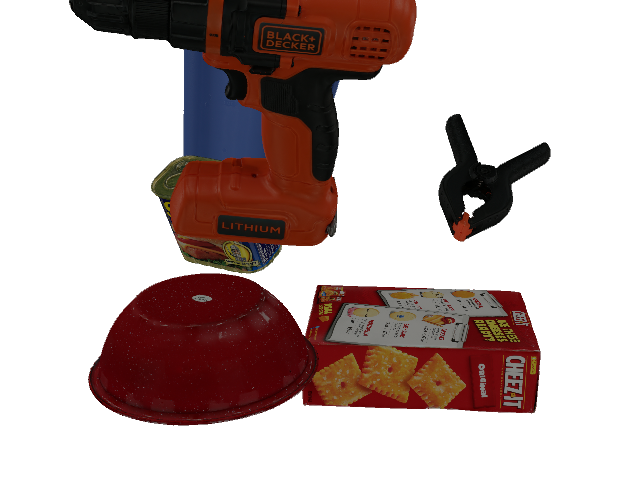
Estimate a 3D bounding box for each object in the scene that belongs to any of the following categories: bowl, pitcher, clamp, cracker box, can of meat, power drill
[{"bbox_3d":[-0.082,0.065,0.742,0.162,0.055,0.162,-2,20,1],"label":"bowl"},{"bbox_3d":[-0.070,-0.166,1.095,0.144,0.243,0.149,-7,29,-26],"label":"pitcher"},{"bbox_3d":[0.167,-0.072,1.160,0.120,0.039,0.171,23,49,19],"label":"clamp"},{"bbox_3d":[0.094,0.103,1.036,0.214,0.072,0.164,2,17,4],"label":"cracker box"},{"bbox_3d":[-0.090,-0.022,0.950,0.102,0.084,0.057,12,47,30],"label":"can of meat"},{"bbox_3d":[-0.049,-0.079,0.617,0.184,0.057,0.188,6,-41,-3],"label":"power drill"}]
